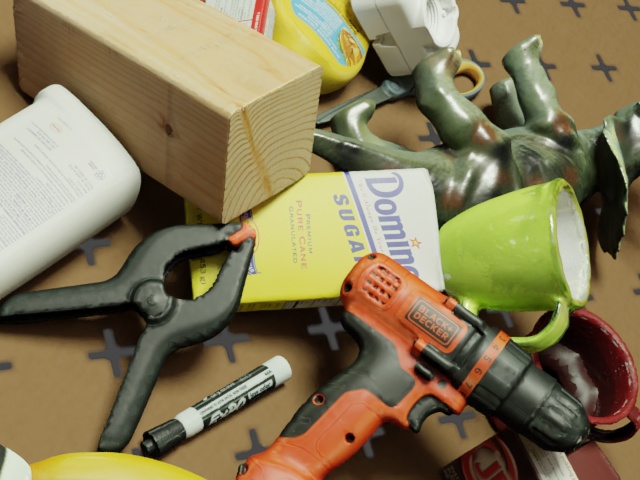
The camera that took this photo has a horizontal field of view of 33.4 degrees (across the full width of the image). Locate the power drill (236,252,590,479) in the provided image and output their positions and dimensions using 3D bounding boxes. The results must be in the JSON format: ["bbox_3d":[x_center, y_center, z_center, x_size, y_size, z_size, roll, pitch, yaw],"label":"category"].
[{"bbox_3d":[0.052,0.125,0.679,0.184,0.057,0.187,36,77,14],"label":"power drill"}]

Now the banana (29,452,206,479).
[{"bbox_3d":[-0.087,0.173,0.647,0.197,0.037,0.069,34,50,-5],"label":"banana"}]

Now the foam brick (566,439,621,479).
[{"bbox_3d":[0.189,0.194,0.771,0.051,0.053,0.078,-21,72,-36],"label":"foam brick"}]

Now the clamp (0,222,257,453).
[{"bbox_3d":[-0.118,0.039,0.688,0.120,0.039,0.171,44,72,1],"label":"clamp"}]

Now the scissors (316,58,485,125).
[{"bbox_3d":[0.061,-0.150,0.946,0.201,0.016,0.096,-10,64,-33],"label":"scissors"}]

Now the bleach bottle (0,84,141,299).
[{"bbox_3d":[-0.234,-0.001,0.664,0.102,0.068,0.250,45,53,10],"label":"bleach bottle"}]

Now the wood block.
[{"bbox_3d":[-0.109,-0.110,0.732,0.206,0.091,0.090,33,46,26],"label":"wood block"}]

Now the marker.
[{"bbox_3d":[-0.068,0.111,0.709,0.120,0.020,0.020,-27,76,-38],"label":"marker"}]

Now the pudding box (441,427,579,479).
[{"bbox_3d":[0.141,0.186,0.726,0.039,0.090,0.113,-16,69,-35],"label":"pudding box"}]

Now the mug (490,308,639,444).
[{"bbox_3d":[0.185,0.115,0.800,0.117,0.082,0.093,32,51,-7],"label":"mug"}]

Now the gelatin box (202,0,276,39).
[{"bbox_3d":[-0.083,-0.156,0.835,0.089,0.030,0.073,-5,53,15],"label":"gelatin box"}]

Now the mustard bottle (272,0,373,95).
[{"bbox_3d":[0.000,-0.178,0.901,0.096,0.058,0.191,47,49,-14],"label":"mustard bottle"}]

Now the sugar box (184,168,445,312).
[{"bbox_3d":[-0.005,0.001,0.754,0.176,0.048,0.093,-5,77,-7],"label":"sugar box"}]
